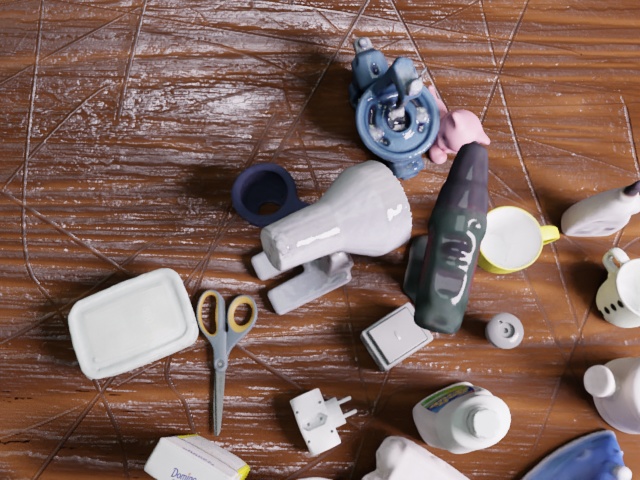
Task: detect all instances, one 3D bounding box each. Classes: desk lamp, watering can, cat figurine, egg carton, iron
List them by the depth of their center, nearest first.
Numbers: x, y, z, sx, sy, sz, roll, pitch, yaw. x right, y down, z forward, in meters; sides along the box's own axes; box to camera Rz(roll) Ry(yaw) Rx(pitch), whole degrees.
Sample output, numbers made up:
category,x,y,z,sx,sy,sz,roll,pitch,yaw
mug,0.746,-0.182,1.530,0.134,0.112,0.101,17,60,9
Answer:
category,x,y,z,sx,sy,sz,roll,pitch,yaw
iron,0.306,0.335,0.688,0.118,0.141,0.258,39,79,11
watering can,0.414,0.190,0.699,0.173,0.194,0.101,-11,74,-2
egg carton,0.128,0.328,0.732,0.150,0.069,0.107,29,77,9
desk lamp,0.007,0.003,0.751,0.203,0.213,0.118,-27,75,-6
cat figurine,0.190,-0.172,0.846,0.067,0.118,0.127,-29,75,-6

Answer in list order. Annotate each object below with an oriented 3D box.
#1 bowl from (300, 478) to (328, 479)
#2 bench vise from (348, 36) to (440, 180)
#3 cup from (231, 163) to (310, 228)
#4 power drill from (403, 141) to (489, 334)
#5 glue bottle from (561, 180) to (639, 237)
category,x,y,z,sx,sy,sz,roll,pitch,yaw
bowl,-0.008,0.382,0.717,0.167,0.075,0.167,0,74,1
bench vise,0.087,-0.204,0.804,0.121,0.220,0.207,-38,77,-9
cup,-0.063,-0.049,0.829,0.117,0.095,0.092,19,76,7
power drill,0.163,0.012,0.747,0.075,0.208,0.230,11,75,5
glue bottle,0.394,-0.045,0.776,0.078,0.173,0.037,1,74,2
